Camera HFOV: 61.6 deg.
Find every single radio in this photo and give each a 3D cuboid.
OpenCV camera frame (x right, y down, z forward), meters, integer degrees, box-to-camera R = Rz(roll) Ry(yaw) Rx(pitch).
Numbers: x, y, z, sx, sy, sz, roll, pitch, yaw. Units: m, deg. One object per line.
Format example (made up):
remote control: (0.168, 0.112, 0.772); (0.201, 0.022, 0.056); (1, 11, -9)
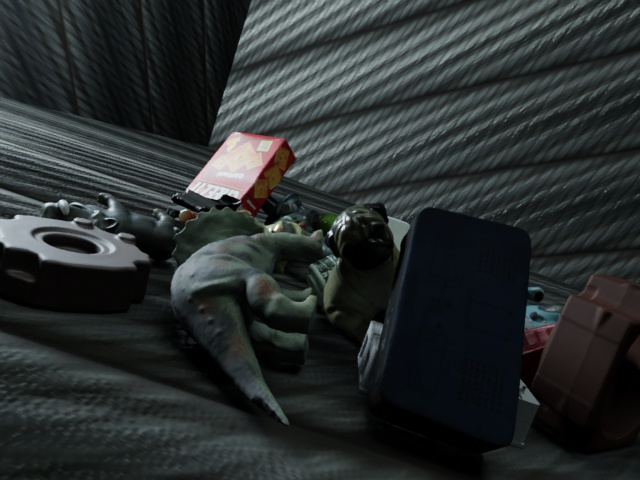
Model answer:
radio: (0.134, 0.084, 0.550); (0.131, 0.229, 0.073); (16, -29, 1)

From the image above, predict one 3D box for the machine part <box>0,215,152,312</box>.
machine part: (-0.279, 0.022, 0.599); (0.179, 0.056, 0.179); (18, 11, -4)

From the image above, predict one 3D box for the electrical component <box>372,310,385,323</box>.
electrical component: (0.102, 0.112, 0.798); (0.021, 0.063, 0.094); (15, 11, -24)

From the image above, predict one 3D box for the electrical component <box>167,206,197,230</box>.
electrical component: (-0.213, -0.018, 0.958); (0.115, 0.058, 0.134); (17, 9, 4)

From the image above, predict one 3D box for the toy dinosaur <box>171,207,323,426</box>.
toy dinosaur: (-0.098, 0.056, 0.602); (0.192, 0.131, 0.405); (7, 14, 1)

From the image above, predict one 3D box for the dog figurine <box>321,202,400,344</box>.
dog figurine: (0.038, 0.039, 0.696); (0.190, 0.172, 0.121); (48, 26, -37)

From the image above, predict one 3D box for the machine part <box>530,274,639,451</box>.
machine part: (0.364, 0.150, 0.669); (0.201, 0.200, 0.087); (11, 12, -39)

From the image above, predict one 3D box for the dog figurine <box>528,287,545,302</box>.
dog figurine: (0.374, 0.120, 1.182); (0.191, 0.108, 0.219); (15, 6, -9)

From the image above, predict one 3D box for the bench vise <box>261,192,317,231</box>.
bench vise: (-0.104, -0.072, 1.231); (0.241, 0.129, 0.223); (39, 6, 13)

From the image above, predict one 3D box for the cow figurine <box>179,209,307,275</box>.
cow figurine: (-0.115, 0.004, 0.847); (0.195, 0.085, 0.127); (0, -16, 12)

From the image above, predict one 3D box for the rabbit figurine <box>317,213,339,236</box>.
rabbit figurine: (0.059, 0.017, 1.123); (0.170, 0.121, 0.159); (34, 33, 6)

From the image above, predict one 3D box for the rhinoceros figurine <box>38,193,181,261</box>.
rhinoceros figurine: (-0.288, -0.010, 0.746); (0.190, 0.073, 0.112); (14, 20, -34)

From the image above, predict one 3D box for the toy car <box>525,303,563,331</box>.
toy car: (0.339, 0.158, 0.896); (0.103, 0.109, 0.162); (-2, 5, -12)

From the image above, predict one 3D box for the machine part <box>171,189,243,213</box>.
machine part: (-0.199, -0.064, 0.966); (0.084, 0.039, 0.139); (17, 9, 23)

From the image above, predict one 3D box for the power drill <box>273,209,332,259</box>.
power drill: (-0.002, -0.003, 0.985); (0.208, 0.085, 0.232); (18, 28, 30)
